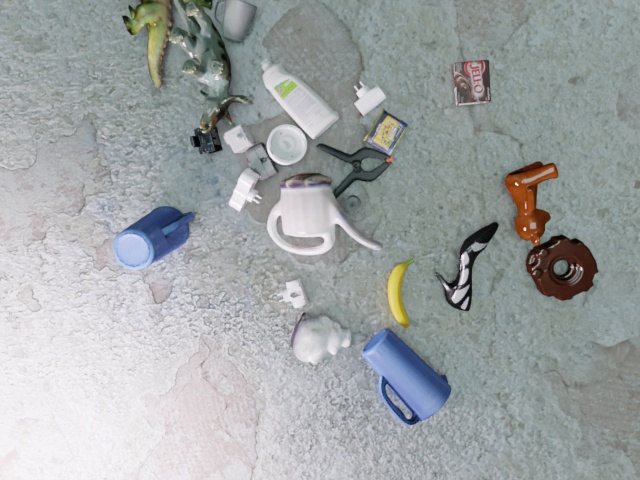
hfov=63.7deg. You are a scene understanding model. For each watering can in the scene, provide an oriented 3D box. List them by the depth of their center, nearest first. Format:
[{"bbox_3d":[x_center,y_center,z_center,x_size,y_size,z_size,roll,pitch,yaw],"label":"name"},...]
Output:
[{"bbox_3d":[0.004,-0.070,1.390,0.347,0.105,0.223,0,98,27],"label":"watering can"}]

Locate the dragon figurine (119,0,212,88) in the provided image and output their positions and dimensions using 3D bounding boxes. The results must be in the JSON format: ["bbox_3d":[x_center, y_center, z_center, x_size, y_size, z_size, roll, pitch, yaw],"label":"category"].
[{"bbox_3d":[-0.413,-0.646,1.403,0.243,0.123,0.406,-19,103,-1],"label":"dragon figurine"}]

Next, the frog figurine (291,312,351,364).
[{"bbox_3d":[0.003,0.281,1.443,0.160,0.121,0.139,13,79,15],"label":"frog figurine"}]
